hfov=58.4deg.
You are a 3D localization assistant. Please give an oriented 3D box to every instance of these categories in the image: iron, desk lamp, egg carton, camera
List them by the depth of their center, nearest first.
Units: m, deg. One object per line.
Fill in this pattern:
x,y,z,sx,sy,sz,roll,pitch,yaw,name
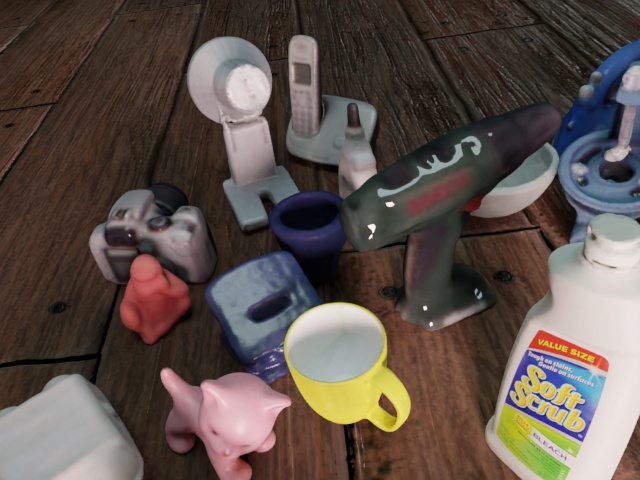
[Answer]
-0.222,0.187,0.498,0.107,0.069,0.149,-33,44,-27,egg carton
-0.203,-0.022,0.730,0.143,0.101,0.137,-1,39,10,camera
-0.100,-0.158,0.790,0.118,0.214,0.202,-18,39,-12,desk lamp
0.412,-0.203,0.811,0.259,0.142,0.118,-33,44,-27,iron

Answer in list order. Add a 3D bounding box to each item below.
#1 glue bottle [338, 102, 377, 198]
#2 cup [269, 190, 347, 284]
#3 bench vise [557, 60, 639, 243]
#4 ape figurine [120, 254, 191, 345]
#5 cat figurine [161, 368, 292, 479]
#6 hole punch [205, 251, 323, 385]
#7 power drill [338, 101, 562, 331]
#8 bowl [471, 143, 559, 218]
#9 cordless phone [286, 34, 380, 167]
0.048,-0.089,0.710,0.037,0.173,0.078,-20,40,-14,glue bottle
0.006,0.002,0.667,0.117,0.095,0.091,-1,39,9,cup
0.337,-0.115,0.652,0.121,0.220,0.207,5,40,17,bench vise
-0.187,0.057,0.636,0.078,0.092,0.076,-12,39,-5,ape figurine
-0.085,0.145,0.487,0.127,0.118,0.067,17,45,28,cat figurine
-0.049,0.077,0.587,0.109,0.091,0.100,-26,42,-21,hole punch
0.132,-0.016,0.576,0.230,0.209,0.075,-20,40,-15,power drill
0.218,-0.079,0.746,0.167,0.075,0.167,-5,39,4,bowl
0.013,-0.206,0.852,0.147,0.185,0.094,15,44,27,cordless phone
